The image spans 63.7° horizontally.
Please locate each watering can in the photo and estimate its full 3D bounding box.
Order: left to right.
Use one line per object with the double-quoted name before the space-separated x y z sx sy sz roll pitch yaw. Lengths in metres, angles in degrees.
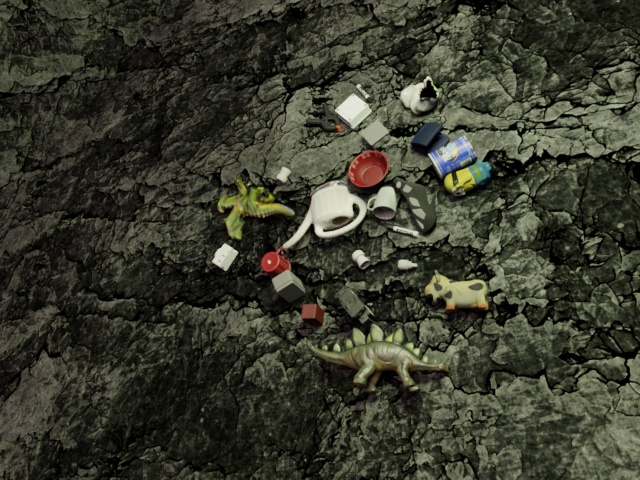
"watering can" 0.006 -0.098 1.941 0.346 0.102 0.229 -18 56 15

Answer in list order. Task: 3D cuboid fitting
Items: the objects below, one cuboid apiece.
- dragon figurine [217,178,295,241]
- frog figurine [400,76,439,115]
"dragon figurine" -0.291 -0.107 2.118 0.415 0.121 0.241 36 100 38
"frog figurine" 0.385 -0.556 2.031 0.158 0.122 0.139 -19 58 61
